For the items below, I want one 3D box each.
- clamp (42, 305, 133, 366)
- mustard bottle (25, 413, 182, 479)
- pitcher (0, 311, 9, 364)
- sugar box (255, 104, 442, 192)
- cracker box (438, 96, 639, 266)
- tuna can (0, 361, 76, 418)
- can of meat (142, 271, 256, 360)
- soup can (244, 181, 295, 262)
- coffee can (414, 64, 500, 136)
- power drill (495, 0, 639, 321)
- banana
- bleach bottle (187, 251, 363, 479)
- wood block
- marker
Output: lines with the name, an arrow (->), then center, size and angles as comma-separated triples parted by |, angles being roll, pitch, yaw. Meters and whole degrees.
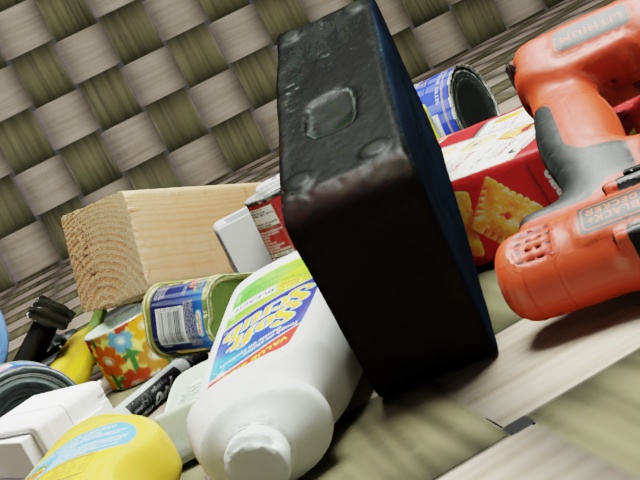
clamp -> -0.251, 0.109, 1.117 | 0.165, 0.036, 0.210 | -24, 10, 11
mustard bottle -> -0.118, 0.133, 0.530 | 0.096, 0.058, 0.191 | -30, 9, 9
pitcher -> -0.324, 0.123, 0.815 | 0.144, 0.149, 0.243 | -26, -8, -38
sugar box -> 0.038, -0.046, 0.988 | 0.176, 0.093, 0.048 | -25, 7, 13
cracker box -> 0.144, -0.045, 0.751 | 0.214, 0.072, 0.164 | -19, 14, 37
tuna can -> -0.200, 0.125, 0.721 | 0.086, 0.086, 0.034 | -31, 12, -25
can of meat -> -0.064, 0.052, 0.774 | 0.101, 0.057, 0.084 | -5, -4, -39
soup can -> -0.005, 0.001, 0.814 | 0.068, 0.102, 0.068 | -26, 9, 4
coffee can -> 0.110, -0.115, 1.143 | 0.141, 0.103, 0.102 | -20, 11, 36
power drill -> 0.173, -0.055, 0.548 | 0.185, 0.057, 0.187 | -21, 37, 22
banana -> -0.221, 0.116, 0.922 | 0.037, 0.070, 0.198 | 10, 14, -4
bleach bottle -> -0.015, 0.069, 0.592 | 0.102, 0.068, 0.250 | -25, 11, 8
wood block -> -0.125, 0.003, 0.997 | 0.090, 0.091, 0.205 | -19, -7, 37
marker -> -0.119, 0.109, 0.793 | 0.020, 0.020, 0.120 | -21, 11, 34
